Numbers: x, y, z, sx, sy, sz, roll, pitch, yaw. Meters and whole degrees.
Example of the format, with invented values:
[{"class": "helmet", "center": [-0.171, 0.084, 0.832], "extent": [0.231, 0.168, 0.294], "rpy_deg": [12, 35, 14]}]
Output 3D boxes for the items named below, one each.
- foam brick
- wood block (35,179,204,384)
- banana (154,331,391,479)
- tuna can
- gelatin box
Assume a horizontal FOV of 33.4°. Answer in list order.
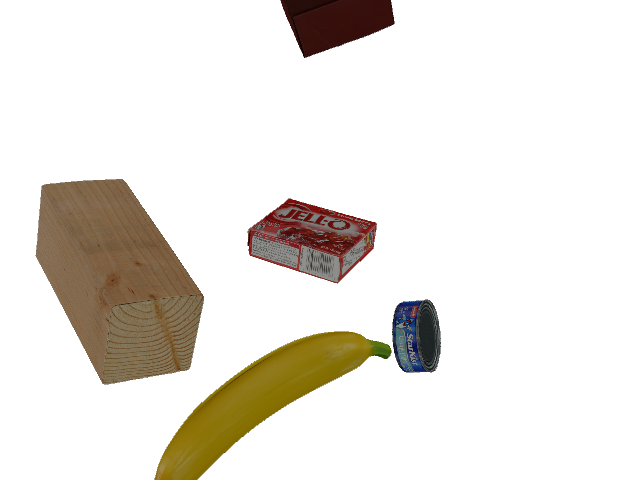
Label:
[{"class": "foam brick", "center": [0.011, -0.185, 0.811], "extent": [0.078, 0.053, 0.051], "rpy_deg": [-21, -32, -1]}, {"class": "wood block", "center": [-0.198, 0.032, 1.027], "extent": [0.090, 0.091, 0.206], "rpy_deg": [-6, 36, -31]}, {"class": "banana", "center": [-0.041, 0.115, 0.745], "extent": [0.198, 0.069, 0.037], "rpy_deg": [-31, 41, -2]}, {"class": "tuna can", "center": [0.113, 0.113, 1.259], "extent": [0.034, 0.086, 0.086], "rpy_deg": [-5, -2, 23]}, {"class": "gelatin box", "center": [-0.007, -0.002, 0.915], "extent": [0.089, 0.030, 0.073], "rpy_deg": [17, 30, 22]}]
